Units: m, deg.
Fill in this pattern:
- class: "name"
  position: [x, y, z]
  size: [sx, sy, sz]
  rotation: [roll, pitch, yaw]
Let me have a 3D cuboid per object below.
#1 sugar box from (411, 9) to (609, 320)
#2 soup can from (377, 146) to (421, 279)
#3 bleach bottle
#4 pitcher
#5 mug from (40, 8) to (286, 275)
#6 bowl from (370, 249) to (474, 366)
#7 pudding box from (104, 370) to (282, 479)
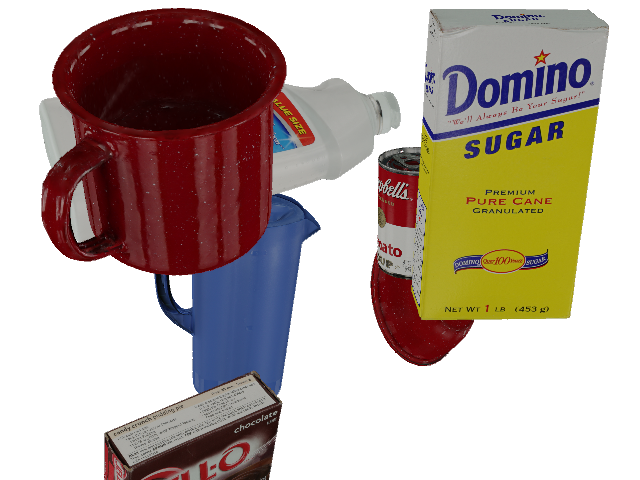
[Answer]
- class: "sugar box"
  position: [0.104, -0.041, 0.608]
  size: [0.093, 0.176, 0.048]
  rotation: [-1, 27, -4]
- class: "soup can"
  position: [0.084, -0.025, 0.945]
  size: [0.068, 0.102, 0.068]
  rotation: [-1, 23, 0]
- class: "bleach bottle"
  position: [-0.065, -0.075, 0.767]
  size: [0.250, 0.102, 0.068]
  rotation: [-14, -28, -16]
- class: "pitcher"
  position: [-0.102, 0.067, 1.251]
  size: [0.149, 0.243, 0.144]
  rotation: [21, 25, 35]
- class: "mug"
  position: [-0.068, -0.033, 0.446]
  size: [0.093, 0.081, 0.117]
  rotation: [26, 48, 24]
- class: "bowl"
  position: [0.130, 0.059, 1.199]
  size: [0.055, 0.162, 0.161]
  rotation: [-12, -8, 43]
- class: "pudding box"
  position: [-0.083, 0.142, 0.688]
  size: [0.113, 0.090, 0.039]
  rotation: [-22, 50, -32]
